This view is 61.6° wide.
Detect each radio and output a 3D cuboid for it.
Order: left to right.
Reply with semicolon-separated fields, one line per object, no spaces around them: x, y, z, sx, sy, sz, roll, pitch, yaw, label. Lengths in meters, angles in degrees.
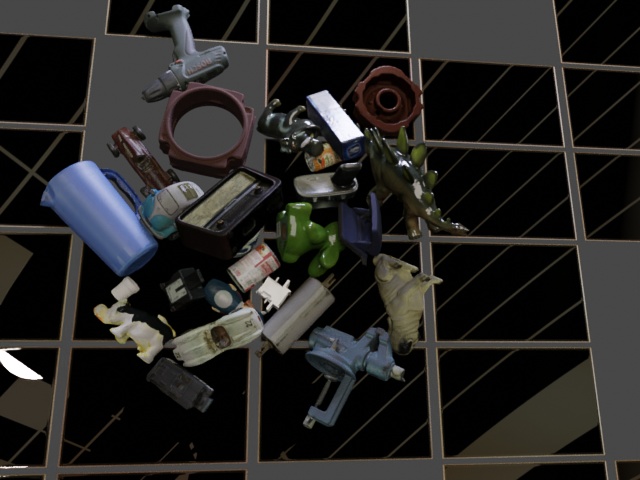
-0.187;-0.062;1.161;0.131;0.073;0.229;20;49;25;radio

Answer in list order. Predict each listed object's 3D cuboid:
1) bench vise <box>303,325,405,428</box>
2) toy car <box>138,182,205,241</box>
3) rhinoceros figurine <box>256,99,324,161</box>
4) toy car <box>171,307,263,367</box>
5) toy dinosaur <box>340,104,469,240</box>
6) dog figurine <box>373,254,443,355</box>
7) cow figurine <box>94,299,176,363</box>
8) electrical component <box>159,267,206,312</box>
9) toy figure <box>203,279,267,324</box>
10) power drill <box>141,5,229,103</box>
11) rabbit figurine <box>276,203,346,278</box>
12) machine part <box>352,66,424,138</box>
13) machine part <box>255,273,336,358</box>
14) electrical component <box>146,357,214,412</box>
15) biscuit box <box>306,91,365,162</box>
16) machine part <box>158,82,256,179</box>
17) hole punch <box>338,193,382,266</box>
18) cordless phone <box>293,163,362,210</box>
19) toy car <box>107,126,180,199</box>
0.051;0.288;1.116;0.224;0.128;0.240;24;63;16;bench vise
-0.305;-0.077;1.177;0.161;0.103;0.109;-28;79;-38;toy car
-0.068;-0.254;1.254;0.191;0.073;0.112;30;72;26;rhinoceros figurine
-0.217;0.204;1.129;0.202;0.056;0.073;-24;98;6;toy car
0.171;-0.156;1.224;0.105;0.198;0.472;-24;46;-23;toy dinosaur
0.163;0.142;1.206;0.173;0.121;0.190;30;98;43;dog figurine
-0.392;0.176;1.136;0.167;0.068;0.098;41;69;1;cow figurine
-0.282;0.097;1.148;0.119;0.047;0.075;-35;77;26;electrical component
-0.186;0.147;1.176;0.154;0.058;0.064;36;113;2;toy figure
-0.354;-0.453;1.301;0.232;0.086;0.207;-24;75;-13;power drill
-0.002;-0.004;1.207;0.170;0.121;0.159;3;68;-21;rabbit figurine
0.168;-0.341;1.344;0.179;0.056;0.179;2;76;-6;machine part
-0.050;0.165;1.175;0.079;0.079;0.243;43;75;5;machine part
-0.278;0.297;1.094;0.134;0.115;0.058;34;76;5;electrical component
0.034;-0.269;1.264;0.059;0.062;0.203;-22;53;-13;biscuit box
-0.262;-0.256;1.256;0.201;0.087;0.201;13;76;-4;machine part
0.106;-0.030;1.208;0.092;0.115;0.142;-21;53;25;hole punch
0.019;-0.131;1.205;0.147;0.184;0.088;-6;81;-8;cordless phone
-0.409;-0.179;1.237;0.089;0.053;0.202;-37;84;-11;toy car
